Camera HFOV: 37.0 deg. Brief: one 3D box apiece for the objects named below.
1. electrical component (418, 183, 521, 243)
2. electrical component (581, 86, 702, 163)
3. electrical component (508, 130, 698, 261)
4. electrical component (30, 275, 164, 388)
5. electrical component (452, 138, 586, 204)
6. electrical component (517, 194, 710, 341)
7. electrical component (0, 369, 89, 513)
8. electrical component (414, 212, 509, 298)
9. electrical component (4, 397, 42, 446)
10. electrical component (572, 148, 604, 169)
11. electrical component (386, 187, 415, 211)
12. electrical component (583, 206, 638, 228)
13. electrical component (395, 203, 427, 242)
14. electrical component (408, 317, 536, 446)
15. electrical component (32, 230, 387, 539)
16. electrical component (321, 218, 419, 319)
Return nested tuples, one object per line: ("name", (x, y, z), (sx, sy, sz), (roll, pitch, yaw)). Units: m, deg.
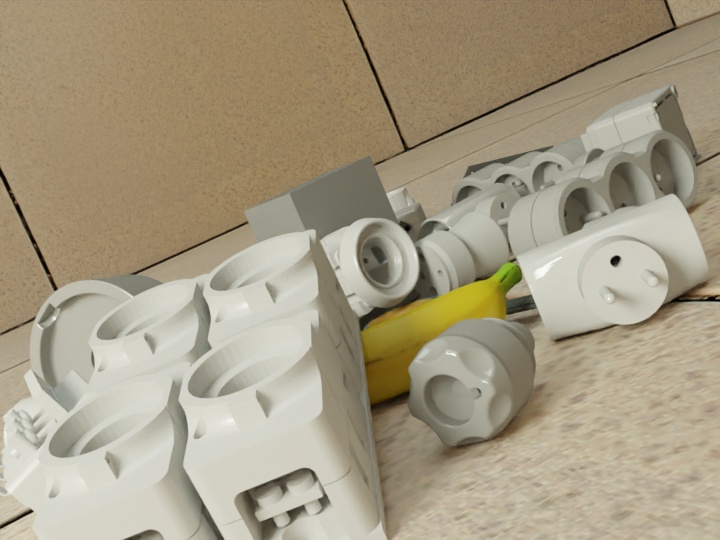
("electrical component", (0.096, -0.034, 0.793), (0.077, 0.044, 0.079), (-29, 9, -36))
("electrical component", (0.210, -0.094, 0.801), (0.061, 0.061, 0.096), (-19, 9, 30))
("electrical component", (0.136, -0.036, 0.650), (0.138, 0.052, 0.074), (-29, 5, -37))
("electrical component", (-0.155, 0.054, 0.709), (0.108, 0.108, 0.060), (-20, 2, 25))
("electrical component", (0.146, -0.071, 0.870), (0.074, 0.052, 0.138), (-29, 9, -38))
("electrical component", (0.115, 0.002, 0.480), (0.077, 0.043, 0.079), (-22, 7, 8))
("electrical component", (-0.148, 0.093, 0.550), (0.063, 0.078, 0.121), (-48, 14, -14))
("electrical component", (0.063, -0.008, 0.704), (0.055, 0.045, 0.045), (-28, 9, -33))
("electrical component", (-0.223, 0.109, 0.753), (0.081, 0.043, 0.043), (-15, 11, 47))
("electrical component", (0.179, -0.062, 0.735), (0.055, 0.048, 0.066), (-6, 18, 42))
("electrical component", (0.023, -0.045, 1.071), (0.080, 0.051, 0.080), (-23, 7, 3))
("electrical component", (0.125, -0.009, 0.565), (0.061, 0.035, 0.035), (-22, 7, 27))
("electrical component", (0.022, -0.021, 0.913), (0.083, 0.047, 0.075), (-23, 9, 12))
("electrical component", (0.049, 0.039, 0.423), (0.043, 0.043, 0.062), (-18, 8, 37))
("electrical component", (-0.056, 0.050, 0.435), (0.105, 0.060, 0.186), (-23, 20, 5))
("electrical component", (0.000, 0.000, 0.680), (0.057, 0.058, 0.078), (-23, 13, 49))
